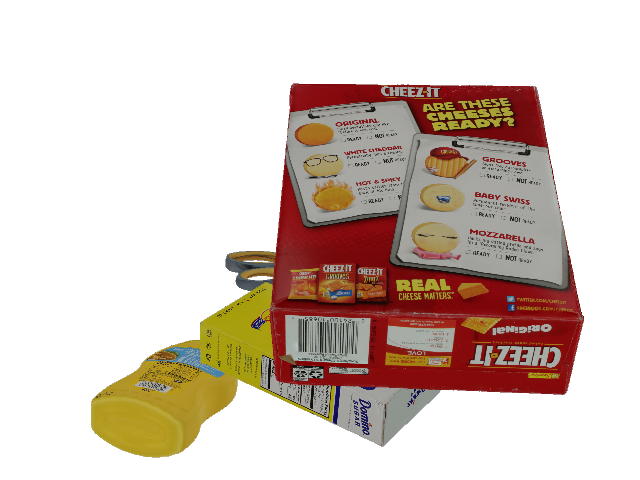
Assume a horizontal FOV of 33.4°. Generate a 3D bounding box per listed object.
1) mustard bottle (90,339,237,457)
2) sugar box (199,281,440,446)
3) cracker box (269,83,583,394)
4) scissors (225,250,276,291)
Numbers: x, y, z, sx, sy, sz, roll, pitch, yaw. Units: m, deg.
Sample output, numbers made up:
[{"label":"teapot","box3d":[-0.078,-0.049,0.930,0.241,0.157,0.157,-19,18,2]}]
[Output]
[{"label":"mustard bottle","box3d":[-0.134,0.141,1.031,0.096,0.058,0.191,9,19,18]},{"label":"sugar box","box3d":[0.000,0.092,0.846,0.176,0.048,0.093,17,30,29]},{"label":"cracker box","box3d":[0.058,-0.009,0.644,0.164,0.072,0.213,1,41,2]},{"label":"scissors","box3d":[-0.007,0.035,1.161,0.202,0.016,0.096,4,22,5]}]
